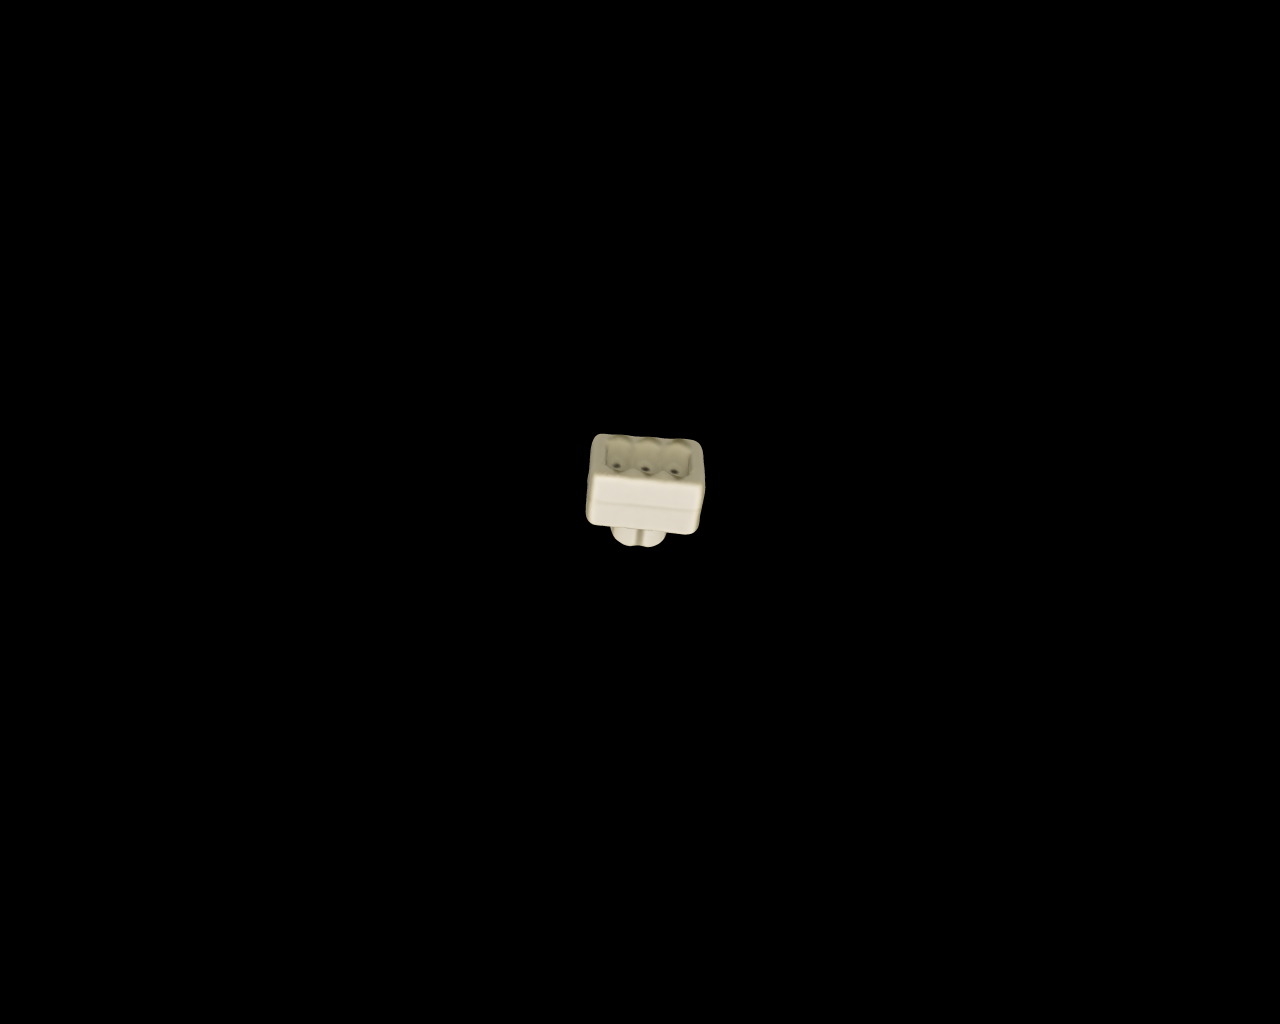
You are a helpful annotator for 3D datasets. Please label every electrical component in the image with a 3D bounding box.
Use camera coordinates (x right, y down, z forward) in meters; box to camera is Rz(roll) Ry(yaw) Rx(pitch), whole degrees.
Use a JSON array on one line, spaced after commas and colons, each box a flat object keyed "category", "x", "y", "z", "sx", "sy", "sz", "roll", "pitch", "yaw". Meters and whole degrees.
[{"category": "electrical component", "x": 0.001, "y": -0.003, "z": 0.650, "sx": 0.066, "sy": 0.076, "sz": 0.047, "roll": 5, "pitch": 37, "yaw": -4}]
